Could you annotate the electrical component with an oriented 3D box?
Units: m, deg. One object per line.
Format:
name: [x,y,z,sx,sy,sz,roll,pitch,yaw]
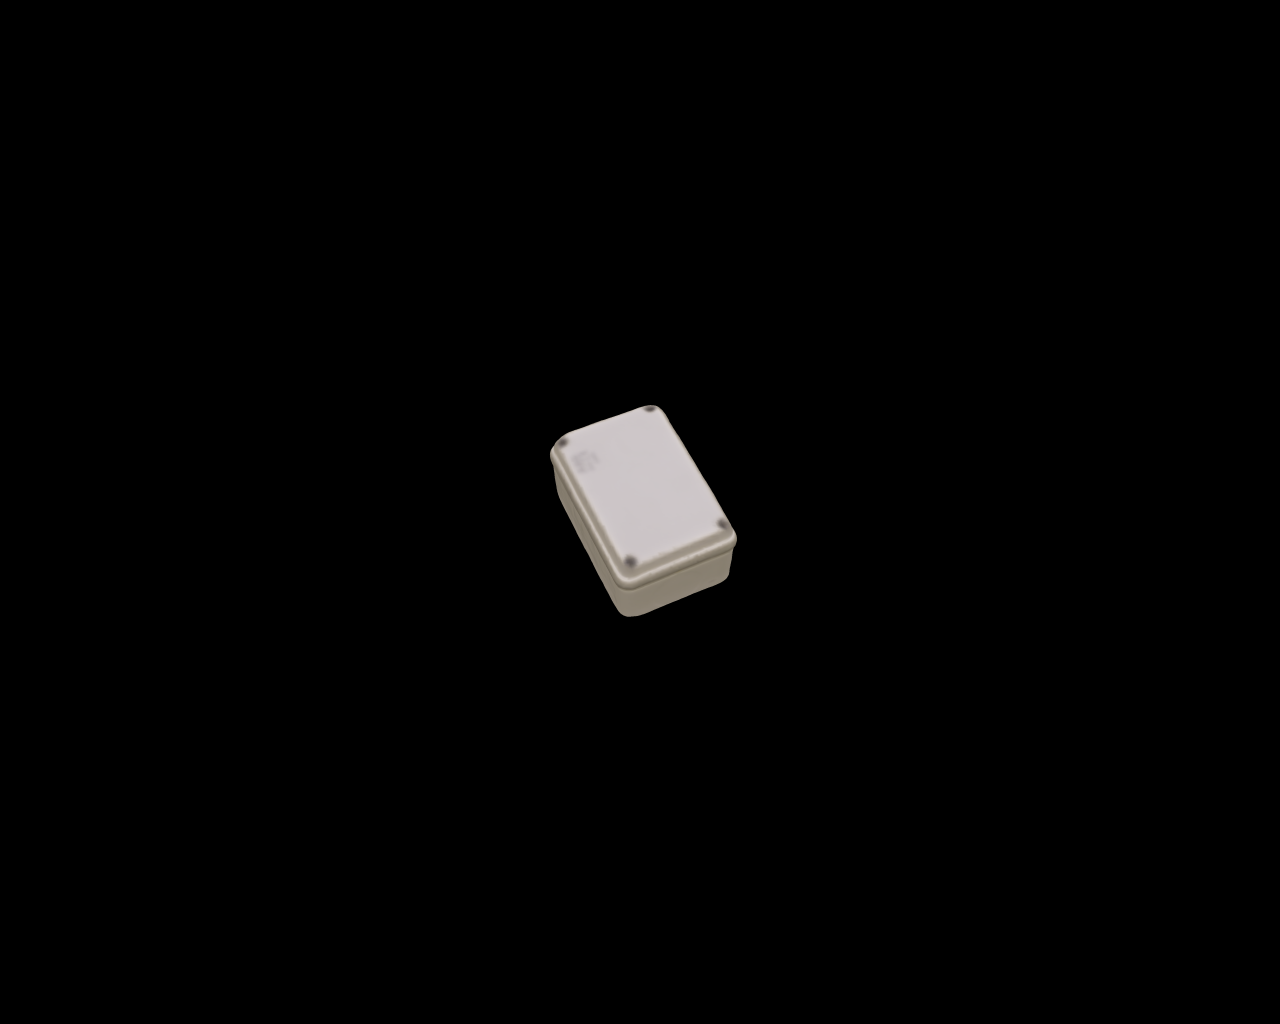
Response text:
electrical component: [0.001,-0.003,0.650,0.078,0.113,0.057,-21,-32,-14]
